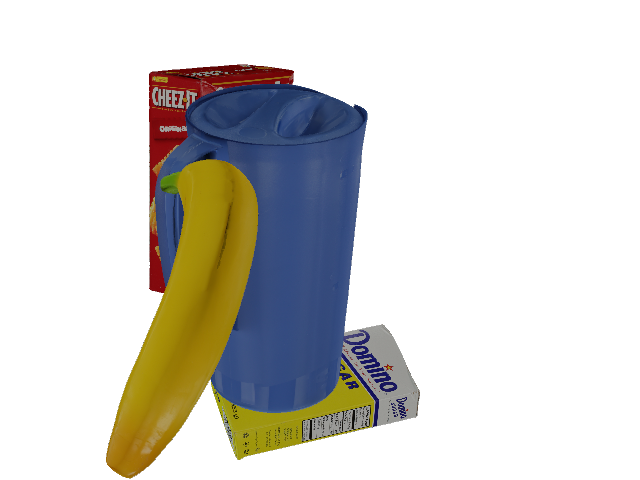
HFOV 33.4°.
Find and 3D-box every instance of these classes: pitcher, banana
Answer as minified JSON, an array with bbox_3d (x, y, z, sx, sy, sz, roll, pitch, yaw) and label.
[{"bbox_3d":[-0.043,0.011,0.822,0.149,0.243,0.145,1,26,-1],"label":"pitcher"},{"bbox_3d":[-0.060,0.020,0.512,0.037,0.197,0.070,29,-52,-21],"label":"banana"}]

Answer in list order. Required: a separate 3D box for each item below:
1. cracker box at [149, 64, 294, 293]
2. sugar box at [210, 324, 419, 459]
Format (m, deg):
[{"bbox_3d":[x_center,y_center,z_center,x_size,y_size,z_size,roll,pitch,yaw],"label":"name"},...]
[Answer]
[{"bbox_3d":[-0.096,-0.063,1.067,0.072,0.214,0.163,11,16,28],"label":"cracker box"},{"bbox_3d":[-0.006,0.137,0.988,0.176,0.048,0.093,-13,44,-12],"label":"sugar box"}]
